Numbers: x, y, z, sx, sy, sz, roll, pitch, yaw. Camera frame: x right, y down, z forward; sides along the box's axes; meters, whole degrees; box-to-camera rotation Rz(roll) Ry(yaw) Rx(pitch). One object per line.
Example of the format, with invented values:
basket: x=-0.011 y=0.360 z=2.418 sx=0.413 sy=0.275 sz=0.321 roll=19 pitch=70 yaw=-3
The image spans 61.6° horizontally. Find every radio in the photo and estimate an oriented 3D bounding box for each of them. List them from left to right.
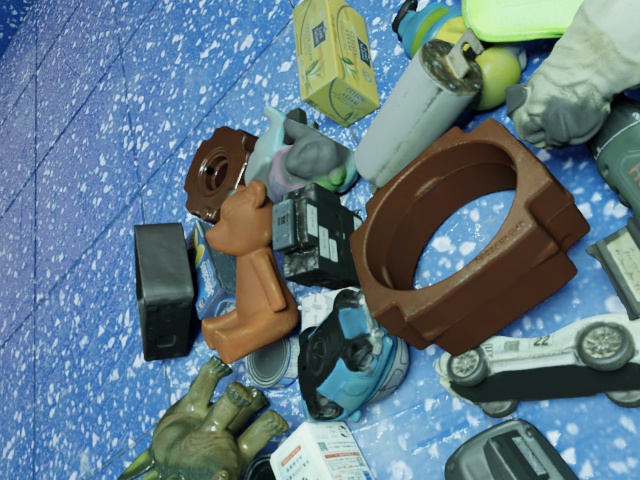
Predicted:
radio: x=-0.243 y=0.087 z=0.826 sx=0.229 sy=0.073 sz=0.131 roll=112 pitch=146 yaw=-52

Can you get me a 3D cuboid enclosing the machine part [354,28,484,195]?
machine part: x=0.103 y=-0.133 z=0.600 sx=0.243 sy=0.079 sz=0.079 roll=123 pitch=142 yaw=-54

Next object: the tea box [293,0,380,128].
tea box: x=0.021 y=-0.257 z=0.754 sx=0.068 sy=0.098 sz=0.169 roll=-26 pitch=60 yaw=35

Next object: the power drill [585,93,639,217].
power drill: x=0.328 y=-0.093 z=0.420 sx=0.207 sy=0.086 sz=0.232 roll=-28 pitch=59 yaw=29

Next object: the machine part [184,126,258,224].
machine part: x=-0.161 y=-0.107 z=0.902 sx=0.179 sy=0.056 sz=0.179 roll=-18 pitch=62 yaw=39

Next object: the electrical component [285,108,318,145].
electrical component: x=-0.041 y=-0.173 z=0.836 sx=0.094 sy=0.021 sz=0.063 roll=-20 pitch=62 yaw=38

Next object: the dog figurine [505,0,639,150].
dog figurine: x=0.257 y=-0.156 z=0.424 sx=0.190 sy=0.172 sz=0.121 roll=117 pitch=143 yaw=-60

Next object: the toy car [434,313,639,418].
toy car: x=0.198 y=0.111 z=0.469 sx=0.202 sy=0.073 sz=0.056 roll=-20 pitch=36 yaw=38

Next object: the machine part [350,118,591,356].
machine part: x=0.134 y=-0.005 z=0.525 sx=0.201 sy=0.087 sz=0.201 roll=-40 pitch=31 yaw=18

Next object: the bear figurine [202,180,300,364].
bear figurine: x=-0.098 y=0.033 z=0.662 sx=0.120 sy=0.132 sz=0.195 roll=8 pitch=117 yaw=65

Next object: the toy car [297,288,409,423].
toy car: x=0.043 y=0.128 z=0.590 sx=0.161 sy=0.103 sz=0.109 roll=-57 pitch=31 yaw=35

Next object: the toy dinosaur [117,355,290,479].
toy dinosaur: x=-0.162 y=0.250 z=0.679 sx=0.198 sy=0.105 sz=0.471 roll=-47 pitch=7 yaw=-16

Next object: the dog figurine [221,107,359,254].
dog figurine: x=-0.056 y=-0.058 z=0.755 sx=0.192 sy=0.108 sz=0.219 roll=37 pitch=106 yaw=41

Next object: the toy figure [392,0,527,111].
toy figure: x=0.157 y=-0.218 z=0.626 sx=0.180 sy=0.082 sz=0.089 roll=43 pitch=124 yaw=36

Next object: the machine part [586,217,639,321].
machine part: x=0.270 y=-0.002 z=0.384 sx=0.139 sy=0.039 sz=0.084 roll=-42 pitch=47 yaw=34

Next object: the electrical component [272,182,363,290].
electrical component: x=-0.001 y=-0.002 z=0.658 sx=0.058 sy=0.134 sz=0.115 roll=-21 pitch=60 yaw=34

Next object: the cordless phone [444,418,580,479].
cordless phone: x=0.151 y=0.264 z=0.475 sx=0.184 sy=0.088 sz=0.147 roll=-56 pitch=46 yaw=29

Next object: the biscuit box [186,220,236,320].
biscuit box: x=-0.159 y=0.048 z=0.813 sx=0.059 sy=0.062 sz=0.203 roll=-55 pitch=34 yaw=14
